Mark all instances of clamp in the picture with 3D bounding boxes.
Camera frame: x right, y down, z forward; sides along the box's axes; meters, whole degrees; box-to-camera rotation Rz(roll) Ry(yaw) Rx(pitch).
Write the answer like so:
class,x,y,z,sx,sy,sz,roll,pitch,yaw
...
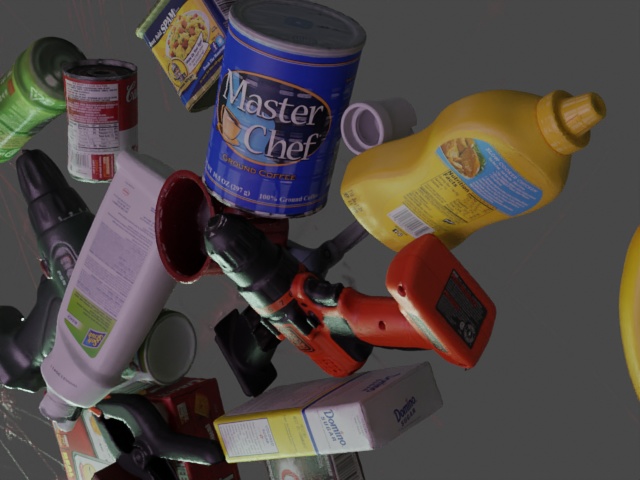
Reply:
class,x,y,z,sx,sy,sz,roll,pitch,yaw
clamp,-0.147,0.189,0.974,0.172,0.039,0.120,41,121,24

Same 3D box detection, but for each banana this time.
class,x,y,z,sx,sy,sz,roll,pitch,yaw
banana,0.231,0.075,0.688,0.070,0.037,0.198,-22,91,27

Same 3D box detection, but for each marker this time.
class,x,y,z,sx,sy,sz,roll,pitch,yaw
marker,-0.230,0.140,1.051,0.020,0.020,0.121,43,118,23

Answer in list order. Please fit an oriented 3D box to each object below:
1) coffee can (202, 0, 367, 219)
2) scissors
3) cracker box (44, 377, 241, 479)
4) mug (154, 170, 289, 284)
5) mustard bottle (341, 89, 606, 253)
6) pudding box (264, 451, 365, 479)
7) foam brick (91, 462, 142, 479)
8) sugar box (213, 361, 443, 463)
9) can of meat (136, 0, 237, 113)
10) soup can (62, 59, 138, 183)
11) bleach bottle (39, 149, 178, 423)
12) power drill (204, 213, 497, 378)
class,x,y,z,sx,sy,sz,roll,pitch,yaw
coffee can,-0.029,-0.102,0.815,0.103,0.102,0.140,33,125,30
scissors,-0.006,0.001,0.888,0.096,0.016,0.202,49,132,21
cracker box,-0.177,0.223,1.088,0.214,0.071,0.164,-6,101,43
mug,-0.073,-0.015,0.881,0.117,0.081,0.093,-21,76,50
mustard bottle,0.109,-0.051,0.721,0.096,0.058,0.192,38,139,-24
pudding box,0.000,0.227,0.948,0.090,0.039,0.113,-6,100,44
foam brick,-0.193,0.255,1.027,0.051,0.052,0.078,44,127,21
sugar box,0.004,0.144,0.877,0.177,0.093,0.048,-13,96,45
can of meat,-0.094,-0.167,0.883,0.102,0.057,0.084,-39,80,44
soup can,-0.204,-0.111,0.995,0.069,0.068,0.102,21,119,36
bleach bottle,-0.192,0.050,0.974,0.103,0.068,0.251,34,100,29
power drill,0.021,0.038,0.793,0.188,0.057,0.184,-4,140,47
